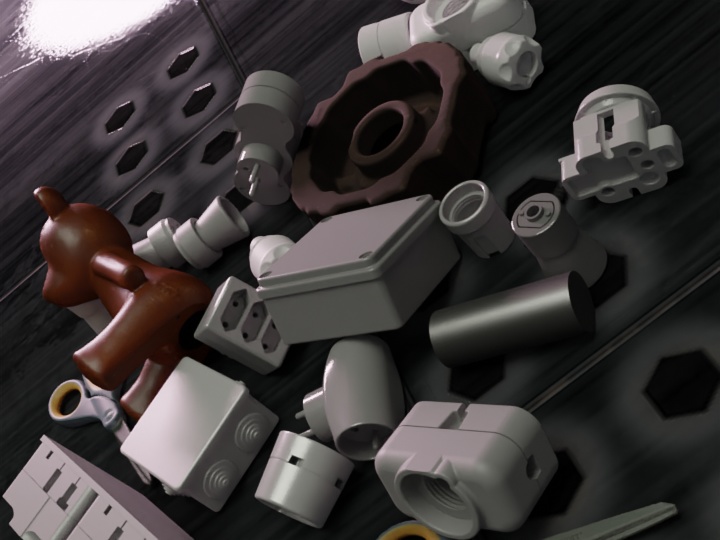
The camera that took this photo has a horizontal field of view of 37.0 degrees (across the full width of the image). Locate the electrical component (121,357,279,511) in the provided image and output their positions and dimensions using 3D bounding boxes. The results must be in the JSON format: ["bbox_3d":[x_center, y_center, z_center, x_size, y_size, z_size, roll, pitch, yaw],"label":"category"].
[{"bbox_3d":[-0.119,0.124,0.810,0.100,0.048,0.099,18,69,48],"label":"electrical component"}]

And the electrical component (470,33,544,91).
[{"bbox_3d":[0.114,-0.169,0.864,0.043,0.043,0.062,-52,38,-8],"label":"electrical component"}]

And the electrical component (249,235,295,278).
[{"bbox_3d":[-0.071,-0.009,0.888,0.043,0.043,0.062,-48,37,-3],"label":"electrical component"}]

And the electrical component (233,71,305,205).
[{"bbox_3d":[-0.082,-0.097,0.916,0.052,0.138,0.073,14,58,2],"label":"electrical component"}]

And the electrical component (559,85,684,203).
[{"bbox_3d":[0.175,-0.087,0.726,0.078,0.058,0.057,-18,49,30],"label":"electrical component"}]

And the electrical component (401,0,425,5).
[{"bbox_3d":[0.045,-0.282,1.018,0.055,0.055,0.047,-47,42,-1],"label":"electrical component"}]

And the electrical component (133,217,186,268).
[{"bbox_3d":[-0.186,-0.016,0.997,0.055,0.045,0.045,-37,39,10],"label":"electrical component"}]

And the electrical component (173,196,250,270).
[{"bbox_3d":[-0.133,-0.033,0.964,0.055,0.045,0.045,-37,39,11],"label":"electrical component"}]

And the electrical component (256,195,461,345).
[{"bbox_3d":[0.000,0.000,0.776,0.109,0.056,0.108,-11,22,36],"label":"electrical component"}]

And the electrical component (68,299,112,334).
[{"bbox_3d":[-0.245,0.031,0.991,0.044,0.065,0.044,-24,43,25],"label":"electrical component"}]

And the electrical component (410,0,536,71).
[{"bbox_3d":[0.092,-0.209,0.906,0.095,0.059,0.053,-23,44,26],"label":"electrical component"}]

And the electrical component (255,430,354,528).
[{"bbox_3d":[-0.038,0.141,0.719,0.055,0.055,0.047,7,65,45],"label":"electrical component"}]

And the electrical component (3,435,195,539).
[{"bbox_3d":[-0.161,0.195,0.739,0.186,0.105,0.060,21,72,49],"label":"electrical component"}]

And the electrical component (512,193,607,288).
[{"bbox_3d":[0.128,-0.019,0.701,0.044,0.065,0.044,-24,43,25],"label":"electrical component"}]

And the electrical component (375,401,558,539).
[{"bbox_3d":[0.059,0.118,0.635,0.095,0.053,0.059,-3,33,44],"label":"electrical component"}]

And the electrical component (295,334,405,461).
[{"bbox_3d":[-0.012,0.094,0.744,0.079,0.043,0.077,-28,42,21],"label":"electrical component"}]

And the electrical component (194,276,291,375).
[{"bbox_3d":[-0.093,0.048,0.847,0.047,0.066,0.077,-66,14,-24],"label":"electrical component"}]

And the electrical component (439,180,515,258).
[{"bbox_3d":[0.085,-0.035,0.769,0.040,0.046,0.040,-24,43,25],"label":"electrical component"}]

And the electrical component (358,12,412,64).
[{"bbox_3d":[0.032,-0.197,0.954,0.047,0.055,0.055,-16,47,27],"label":"electrical component"}]
